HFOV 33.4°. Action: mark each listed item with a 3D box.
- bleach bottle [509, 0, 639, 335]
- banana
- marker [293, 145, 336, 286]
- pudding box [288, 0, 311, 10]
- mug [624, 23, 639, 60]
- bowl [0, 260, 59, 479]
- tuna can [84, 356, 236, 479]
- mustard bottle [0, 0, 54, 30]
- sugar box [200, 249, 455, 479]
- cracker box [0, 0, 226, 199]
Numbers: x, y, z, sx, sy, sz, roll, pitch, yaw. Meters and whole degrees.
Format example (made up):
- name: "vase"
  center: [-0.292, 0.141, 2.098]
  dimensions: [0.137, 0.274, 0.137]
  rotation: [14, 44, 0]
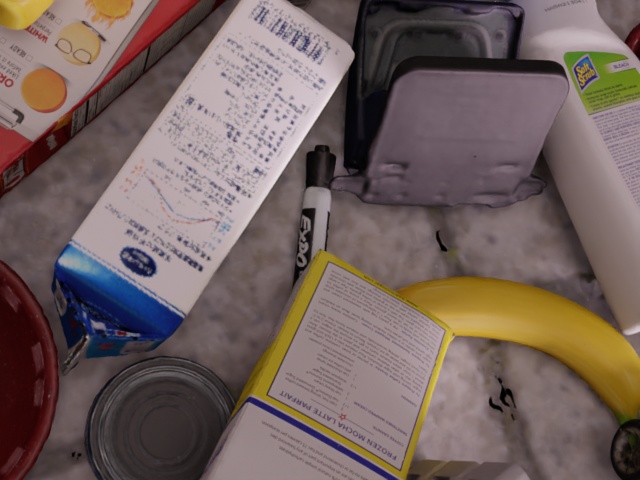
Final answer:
- name: "bleach bottle"
  center: [0.187, -0.072, 0.684]
  dimensions: [0.102, 0.068, 0.251]
  rotation: [-16, 78, -31]
- name: "banana"
  center: [0.126, 0.061, 0.654]
  dimensions: [0.197, 0.037, 0.069]
  rotation: [25, 72, -8]
- name: "marker"
  center: [-0.004, 0.001, 0.644]
  dimensions: [0.020, 0.020, 0.121]
  rotation: [9, 77, -12]
- name: "pudding box"
  center: [-0.021, -0.197, 0.631]
  dimensions: [0.039, 0.114, 0.090]
  rotation: [-14, 83, -23]
- name: "mug"
  center: [0.262, -0.118, 0.686]
  dimensions: [0.081, 0.117, 0.093]
  rotation: [-26, 82, -23]
- name: "bowl"
  center: [-0.219, 0.076, 0.557]
  dimensions: [0.162, 0.055, 0.162]
  rotation: [3, 78, -13]
- name: "tuna can"
  center: [-0.087, 0.108, 0.594]
  dimensions: [0.086, 0.034, 0.086]
  rotation: [3, 78, -13]
- name: "mustard bottle"
  center: [-0.134, -0.208, 0.559]
  dimensions: [0.096, 0.058, 0.191]
  rotation: [37, 73, -1]
- name: "sugar box"
  center: [0.003, 0.095, 0.555]
  dimensions: [0.093, 0.048, 0.176]
  rotation: [31, 49, -4]
- name: "cracker box"
  center: [-0.168, -0.149, 0.608]
  dimensions: [0.164, 0.072, 0.213]
  rotation: [45, 73, -1]
